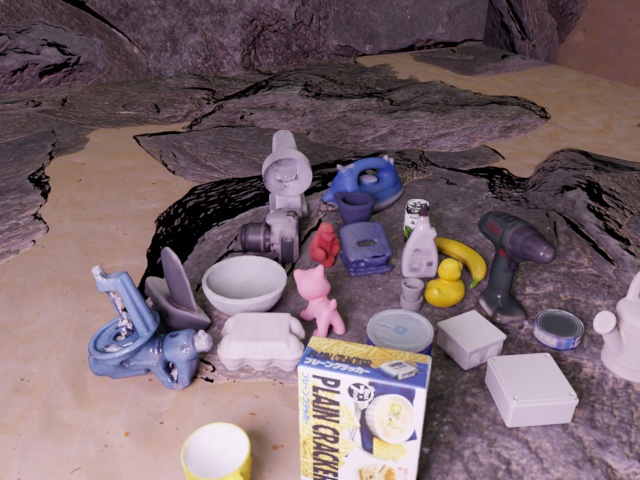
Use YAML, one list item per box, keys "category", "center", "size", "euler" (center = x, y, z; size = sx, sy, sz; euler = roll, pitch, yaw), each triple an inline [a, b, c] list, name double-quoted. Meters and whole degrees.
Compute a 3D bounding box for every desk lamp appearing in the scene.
- category: "desk lamp"
  center: [-0.087, -0.157, 1.449]
  size: [0.118, 0.214, 0.203]
  euler: [-3, 30, -6]

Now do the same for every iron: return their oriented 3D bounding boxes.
- category: "iron"
  center: [0.134, -0.162, 1.531]
  size: [0.259, 0.141, 0.118]
  euler: [-22, 36, -33]

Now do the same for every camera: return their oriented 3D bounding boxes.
- category: "camera"
  center: [-0.111, -0.023, 1.326]
  size: [0.136, 0.101, 0.143]
  euler: [1, 30, 2]

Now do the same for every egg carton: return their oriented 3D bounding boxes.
- category: "egg carton"
  center: [-0.101, 0.179, 1.006]
  size: [0.150, 0.069, 0.107]
  euler: [0, 30, 0]

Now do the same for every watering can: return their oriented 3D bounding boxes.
- category: "watering can"
  center: [0.541, 0.138, 0.957]
  size: [0.173, 0.194, 0.100]
  euler: [-21, 36, -32]

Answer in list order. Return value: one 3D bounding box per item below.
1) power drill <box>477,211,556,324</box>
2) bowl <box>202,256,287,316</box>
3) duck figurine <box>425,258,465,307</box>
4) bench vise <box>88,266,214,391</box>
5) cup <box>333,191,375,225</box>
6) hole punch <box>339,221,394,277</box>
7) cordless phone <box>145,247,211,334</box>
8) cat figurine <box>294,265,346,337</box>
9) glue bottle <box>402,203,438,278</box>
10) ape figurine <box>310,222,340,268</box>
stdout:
- category: "power drill"
  center: [0.365, 0.051, 1.094]
  size: [0.076, 0.208, 0.229]
  euler: [-6, 30, -10]
- category: "bowl"
  center: [-0.147, 0.103, 1.132]
  size: [0.167, 0.075, 0.167]
  euler: [0, 30, 0]
- category: "duck figurine"
  center: [0.257, 0.080, 1.164]
  size: [0.077, 0.086, 0.105]
  euler: [24, 37, 35]
- category: "bench vise"
  center: [-0.282, 0.134, 0.932]
  size: [0.207, 0.220, 0.121]
  euler: [-6, 30, -10]
- category: "cup"
  center: [0.077, -0.064, 1.406]
  size: [0.117, 0.095, 0.092]
  euler: [25, 38, 36]
- category: "hole punch"
  center: [0.103, 0.018, 1.267]
  size: [0.109, 0.091, 0.101]
  euler: [-8, 31, -13]
- category: "cordless phone"
  center: [-0.273, 0.080, 1.061]
  size: [0.094, 0.185, 0.147]
  euler: [-22, 36, -33]
- category: "cat figurine"
  center: [-0.001, 0.106, 1.085]
  size: [0.067, 0.118, 0.127]
  euler: [-14, 33, -23]
- category: "glue bottle"
  center: [0.216, 0.000, 1.216]
  size: [0.078, 0.173, 0.037]
  euler: [1, 30, 1]
- category: "ape figurine"
  center: [0.012, 0.005, 1.289]
  size: [0.078, 0.092, 0.075]
  euler: [-20, 35, -31]
